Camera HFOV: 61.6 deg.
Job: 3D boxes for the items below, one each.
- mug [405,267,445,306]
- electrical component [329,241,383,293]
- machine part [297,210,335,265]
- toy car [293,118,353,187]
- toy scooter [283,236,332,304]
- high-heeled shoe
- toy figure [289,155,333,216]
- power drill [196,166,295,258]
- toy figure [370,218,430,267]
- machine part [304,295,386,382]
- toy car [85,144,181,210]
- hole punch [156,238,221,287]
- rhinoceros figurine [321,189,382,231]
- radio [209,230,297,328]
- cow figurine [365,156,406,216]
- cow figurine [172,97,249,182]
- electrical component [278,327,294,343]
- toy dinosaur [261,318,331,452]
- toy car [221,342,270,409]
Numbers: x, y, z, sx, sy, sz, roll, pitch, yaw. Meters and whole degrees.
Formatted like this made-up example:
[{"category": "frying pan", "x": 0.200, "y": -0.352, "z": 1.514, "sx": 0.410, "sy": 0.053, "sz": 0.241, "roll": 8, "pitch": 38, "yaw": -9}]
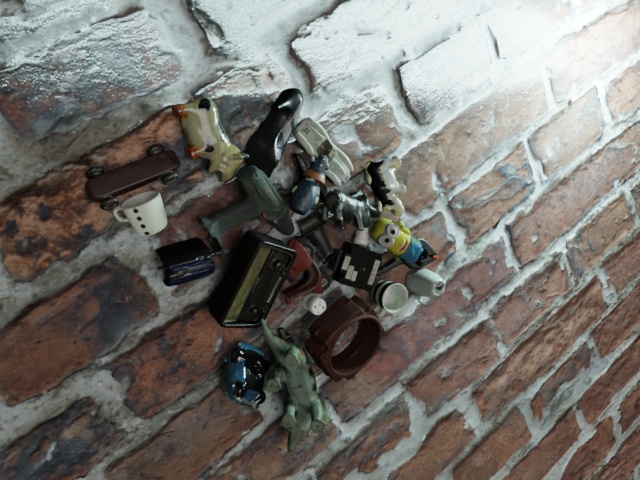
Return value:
[{"category": "mug", "x": 0.309, "y": 0.139, "z": 1.558, "sx": 0.081, "sy": 0.107, "sz": 0.109, "roll": -1, "pitch": 98, "yaw": -27}, {"category": "electrical component", "x": 0.094, "y": 0.070, "z": 1.458, "sx": 0.134, "sy": 0.058, "sz": 0.115, "roll": 21, "pitch": 87, "yaw": -29}, {"category": "machine part", "x": -0.003, "y": -0.004, "z": 1.402, "sx": 0.084, "sy": 0.039, "sz": 0.138, "roll": -31, "pitch": 108, "yaw": -25}, {"category": "toy car", "x": 0.011, "y": -0.220, "z": 1.359, "sx": 0.073, "sy": 0.056, "sz": 0.201, "roll": -50, "pitch": 117, "yaw": -12}, {"category": "toy scooter", "x": -0.056, "y": 0.087, "z": 1.372, "sx": 0.135, "sy": 0.075, "sz": 0.183, "roll": -39, "pitch": 119, "yaw": -17}, {"category": "high-heeled shoe", "x": -0.109, "y": -0.248, "z": 1.303, "sx": 0.086, "sy": 0.145, "sz": 0.248, "roll": 27, "pitch": 116, "yaw": 5}, {"category": "toy figure", "x": -0.024, "y": -0.136, "z": 1.312, "sx": 0.064, "sy": 0.058, "sz": 0.154, "roll": 32, "pitch": 80, "yaw": -35}, {"category": "power drill", "x": -0.172, "y": -0.047, "z": 1.270, "sx": 0.207, "sy": 0.086, "sz": 0.231, "roll": -31, "pitch": 133, "yaw": -11}, {"category": "toy figure", "x": 0.213, "y": 0.008, "z": 1.466, "sx": 0.180, "sy": 0.089, "sz": 0.082, "roll": 31, "pitch": 73, "yaw": -31}, {"category": "machine part", "x": 0.071, "y": 0.265, "z": 1.436, "sx": 0.201, "sy": 0.087, "sz": 0.200, "roll": -42, "pitch": 133, "yaw": -17}, {"category": "toy car", "x": -0.399, "y": -0.136, "z": 1.152, "sx": 0.202, "sy": 0.053, "sz": 0.089, "roll": -28, "pitch": 81, "yaw": -23}, {"category": "hole punch", "x": -0.301, "y": 0.062, "z": 1.217, "sx": 0.142, "sy": 0.116, "sz": 0.092, "roll": -13, "pitch": 113, "yaw": -25}, {"category": "rhinoceros figurine", "x": 0.084, "y": -0.080, "z": 1.402, "sx": 0.190, "sy": 0.073, "sz": 0.112, "roll": 13, "pitch": 80, "yaw": -41}, {"category": "radio", "x": -0.158, "y": 0.099, "z": 1.279, "sx": 0.131, "sy": 0.073, "sz": 0.229, "roll": 16, "pitch": 107, "yaw": -45}, {"category": "cow figurine", "x": 0.178, "y": -0.139, "z": 1.457, "sx": 0.098, "sy": 0.068, "sz": 0.167, "roll": -16, "pitch": 104, "yaw": -19}, {"category": "cow figurine", "x": -0.242, "y": -0.224, "z": 1.211, "sx": 0.127, "sy": 0.086, "sz": 0.194, "roll": -22, "pitch": 108, "yaw": -17}, {"category": "electrical component", "x": -0.100, "y": 0.277, "z": 1.412, "sx": 0.063, "sy": 0.021, "sz": 0.093, "roll": -29, "pitch": 116, "yaw": -20}, {"category": "toy dinosaur", "x": -0.064, "y": 0.351, "z": 1.368, "sx": 0.131, "sy": 0.192, "sz": 0.404, "roll": -12, "pitch": 102, "yaw": 1}, {"category": "toy car", "x": -0.193, "y": 0.343, "z": 1.325, "sx": 0.103, "sy": 0.162, "sz": 0.109, "roll": -33, "pitch": 132, "yaw": 30}]
